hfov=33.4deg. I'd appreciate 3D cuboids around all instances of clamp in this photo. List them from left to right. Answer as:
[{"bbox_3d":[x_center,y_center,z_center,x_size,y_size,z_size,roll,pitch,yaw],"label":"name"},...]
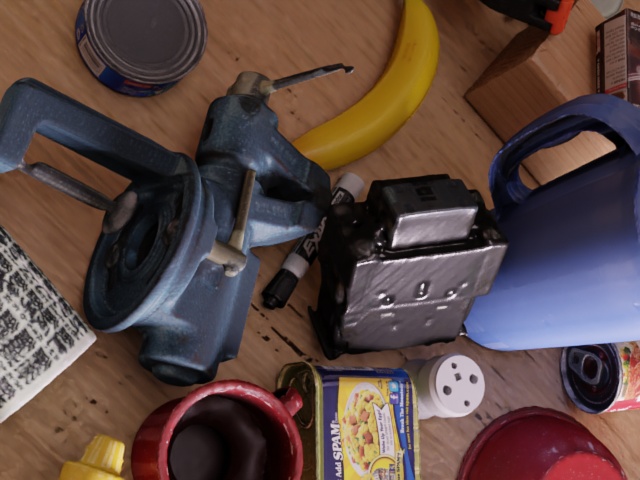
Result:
[{"bbox_3d":[0.144,-0.216,0.833,0.120,0.039,0.172,-24,53,-30],"label":"clamp"}]

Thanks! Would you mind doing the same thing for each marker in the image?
[{"bbox_3d":[-0.005,0.001,0.764,0.020,0.020,0.121,41,64,-14],"label":"marker"}]

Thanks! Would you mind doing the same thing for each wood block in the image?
[{"bbox_3d":[0.228,-0.080,0.858,0.206,0.090,0.090,47,62,-10],"label":"wood block"}]

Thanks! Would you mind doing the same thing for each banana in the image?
[{"bbox_3d":[0.042,-0.113,0.805,0.069,0.037,0.197,30,65,0],"label":"banana"}]

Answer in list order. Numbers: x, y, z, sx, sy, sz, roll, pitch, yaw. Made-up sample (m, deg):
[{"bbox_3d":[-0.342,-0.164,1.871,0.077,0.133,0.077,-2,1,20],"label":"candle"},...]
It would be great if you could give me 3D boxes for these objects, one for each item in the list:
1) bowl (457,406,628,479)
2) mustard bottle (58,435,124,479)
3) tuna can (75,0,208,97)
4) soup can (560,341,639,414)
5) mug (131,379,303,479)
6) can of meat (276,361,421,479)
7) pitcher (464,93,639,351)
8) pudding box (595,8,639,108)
[{"bbox_3d":[0.180,0.204,0.792,0.161,0.055,0.162,6,76,-26],"label":"bowl"},{"bbox_3d":[-0.153,0.203,0.601,0.058,0.096,0.191,27,68,-19],"label":"mustard bottle"},{"bbox_3d":[-0.122,-0.142,0.727,0.086,0.034,0.086,6,76,-25],"label":"tuna can"},{"bbox_3d":[0.251,0.099,0.843,0.102,0.069,0.068,-1,79,-28],"label":"soup can"},{"bbox_3d":[-0.061,0.130,0.671,0.117,0.082,0.093,-39,97,-28],"label":"mug"},{"bbox_3d":[0.020,0.135,0.726,0.083,0.058,0.102,5,77,-28],"label":"can of meat"},{"bbox_3d":[0.181,0.002,0.728,0.144,0.243,0.149,4,77,-26],"label":"pitcher"},{"bbox_3d":[0.261,-0.116,0.808,0.113,0.039,0.090,9,74,-26],"label":"pudding box"}]
